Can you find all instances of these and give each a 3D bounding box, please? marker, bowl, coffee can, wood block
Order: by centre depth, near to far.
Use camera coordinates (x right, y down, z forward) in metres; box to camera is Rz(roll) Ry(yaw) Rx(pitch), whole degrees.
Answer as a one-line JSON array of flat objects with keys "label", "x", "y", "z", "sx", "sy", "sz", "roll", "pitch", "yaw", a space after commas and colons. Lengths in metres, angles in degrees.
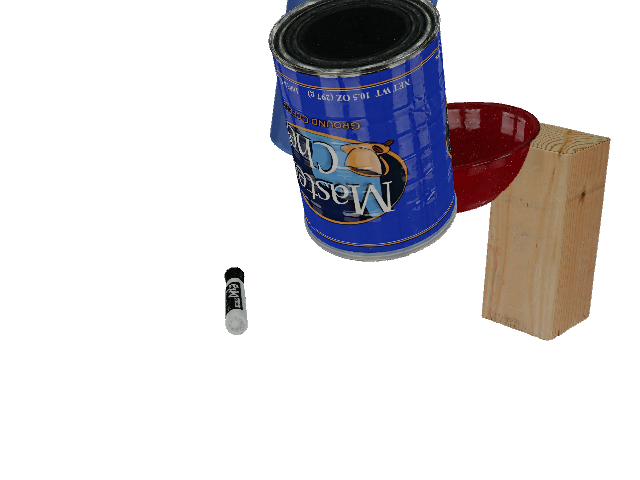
[{"label": "coffee can", "x": 0.030, "y": -0.072, "z": 0.670, "sx": 0.103, "sy": 0.140, "sz": 0.103, "roll": -7, "pitch": 39, "yaw": 5}, {"label": "bowl", "x": 0.105, "y": -0.065, "z": 0.894, "sx": 0.162, "sy": 0.055, "sz": 0.162, "roll": -9, "pitch": 24, "yaw": 4}, {"label": "marker", "x": -0.077, "y": 0.052, "z": 0.962, "sx": 0.020, "sy": 0.020, "sz": 0.121, "roll": 0, "pitch": 19, "yaw": -5}, {"label": "wood block", "x": 0.241, "y": -0.011, "z": 1.146, "sx": 0.090, "sy": 0.206, "sz": 0.090, "roll": 19, "pitch": 27, "yaw": 38}]

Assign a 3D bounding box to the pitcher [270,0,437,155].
[{"label": "pitcher", "x": 0.029, "y": -0.200, "z": 1.061, "sx": 0.145, "sy": 0.243, "sz": 0.149, "roll": 11, "pitch": 19, "yaw": -1}]
